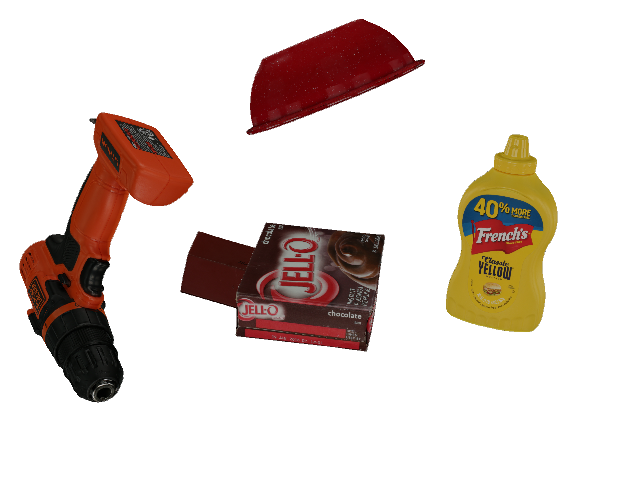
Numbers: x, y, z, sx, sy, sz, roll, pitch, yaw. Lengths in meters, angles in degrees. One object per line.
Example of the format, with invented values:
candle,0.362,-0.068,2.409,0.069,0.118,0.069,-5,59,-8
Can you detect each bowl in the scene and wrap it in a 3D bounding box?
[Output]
bowl,0.003,-0.144,0.896,0.162,0.055,0.162,-22,9,3

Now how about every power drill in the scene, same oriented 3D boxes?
power drill,-0.171,0.009,0.839,0.057,0.188,0.185,14,25,-40

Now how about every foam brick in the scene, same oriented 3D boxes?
foam brick,-0.105,0.033,1.149,0.078,0.051,0.053,17,30,1

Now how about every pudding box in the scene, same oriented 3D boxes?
pudding box,-0.005,0.030,0.739,0.090,0.039,0.113,7,25,5

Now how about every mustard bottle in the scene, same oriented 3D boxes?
mustard bottle,0.182,-0.010,1.052,0.096,0.192,0.058,12,20,21
